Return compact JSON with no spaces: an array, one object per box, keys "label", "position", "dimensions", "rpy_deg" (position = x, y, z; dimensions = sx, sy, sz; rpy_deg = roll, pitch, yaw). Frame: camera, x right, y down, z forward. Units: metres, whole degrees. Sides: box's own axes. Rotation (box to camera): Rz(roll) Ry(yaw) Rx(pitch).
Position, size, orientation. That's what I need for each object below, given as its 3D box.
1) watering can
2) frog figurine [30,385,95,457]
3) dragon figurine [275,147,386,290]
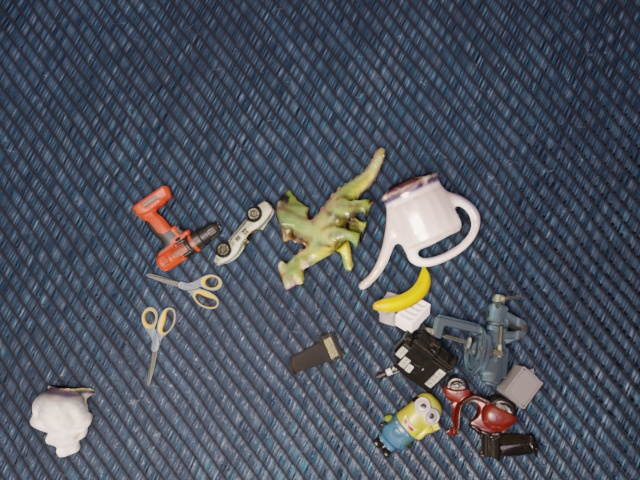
[{"label":"watering can","position":[0.220,-0.031,1.273],"dimensions":[0.348,0.103,0.225],"rpy_deg":[-24,84,-2]},{"label":"frog figurine","position":[-0.619,0.435,1.231],"dimensions":[0.137,0.121,0.161],"rpy_deg":[8,73,-18]},{"label":"dragon figurine","position":[0.004,-0.065,1.289],"dimensions":[0.243,0.120,0.415],"rpy_deg":[14,76,10]}]
